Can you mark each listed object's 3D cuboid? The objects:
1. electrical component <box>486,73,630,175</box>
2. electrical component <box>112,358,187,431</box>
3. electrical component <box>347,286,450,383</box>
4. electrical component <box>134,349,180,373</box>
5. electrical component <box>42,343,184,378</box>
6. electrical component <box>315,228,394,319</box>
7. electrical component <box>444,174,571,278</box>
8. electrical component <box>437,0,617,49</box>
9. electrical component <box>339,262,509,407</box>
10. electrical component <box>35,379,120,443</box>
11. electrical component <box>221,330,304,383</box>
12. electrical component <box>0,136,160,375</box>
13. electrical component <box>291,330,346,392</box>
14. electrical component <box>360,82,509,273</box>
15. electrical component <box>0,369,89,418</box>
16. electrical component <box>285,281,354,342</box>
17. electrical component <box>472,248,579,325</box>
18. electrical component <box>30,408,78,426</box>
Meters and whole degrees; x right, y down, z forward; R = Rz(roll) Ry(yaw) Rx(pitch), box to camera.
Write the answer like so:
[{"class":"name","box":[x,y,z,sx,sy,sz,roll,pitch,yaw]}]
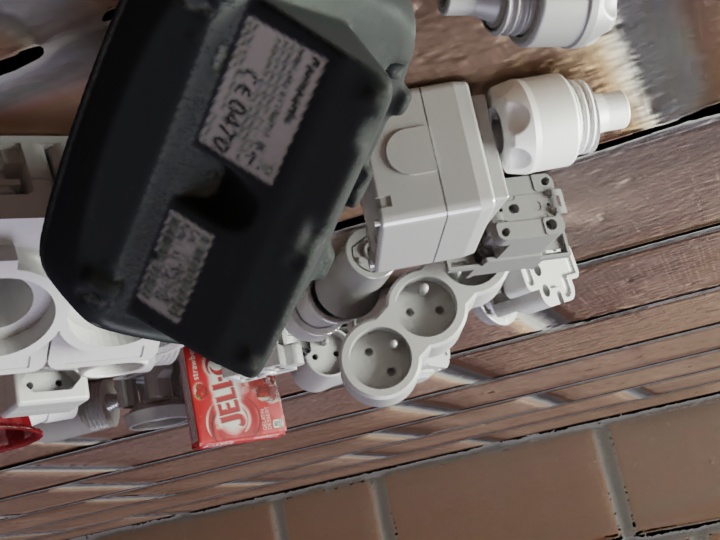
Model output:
[{"class":"electrical component","box":[0.090,-0.068,0.488,0.062,0.043,0.043,-11,166,-10]},{"class":"electrical component","box":[-0.171,0.101,0.900,0.058,0.057,0.078,-19,164,26]},{"class":"electrical component","box":[0.029,0.051,0.824,0.051,0.080,0.080,-24,161,24]},{"class":"electrical component","box":[-0.158,0.050,0.742,0.081,0.043,0.043,-1,162,-35]},{"class":"electrical component","box":[-0.151,0.030,0.641,0.108,0.060,0.108,-11,166,-3]},{"class":"electrical component","box":[0.000,0.000,0.683,0.044,0.044,0.065,-6,160,-19]},{"class":"electrical component","box":[0.090,-0.027,0.645,0.081,0.042,0.063,-8,163,-16]},{"class":"electrical component","box":[0.057,-0.095,0.377,0.061,0.035,0.035,-4,164,-17]},{"class":"electrical component","box":[0.042,0.032,0.705,0.138,0.052,0.073,-48,170,-11]},{"class":"electrical component","box":[-0.248,0.125,0.958,0.081,0.043,0.043,-16,165,17]},{"class":"electrical component","box":[-0.076,0.048,0.773,0.066,0.055,0.048,-15,165,12]},{"class":"electrical component","box":[-0.155,-0.002,0.444,0.150,0.061,0.089,-4,135,-28]},{"class":"electrical component","box":[-0.017,0.077,0.953,0.079,0.044,0.077,-8,165,-14]},{"class":"electrical component","box":[0.030,-0.040,0.508,0.061,0.061,0.096,-10,166,-4]},{"class":"electrical component","box":[-0.216,0.063,0.704,0.047,0.065,0.077,-2,162,-34]},{"class":"electrical component","box":[-0.027,0.023,0.738,0.045,0.045,0.055,-4,164,-26]},{"class":"electrical component","box":[0.109,0.006,0.752,0.057,0.058,0.078,-22,174,37]},{"class":"electrical component","box":[-0.270,0.112,0.899,0.065,0.044,0.044,-6,165,-39]}]
